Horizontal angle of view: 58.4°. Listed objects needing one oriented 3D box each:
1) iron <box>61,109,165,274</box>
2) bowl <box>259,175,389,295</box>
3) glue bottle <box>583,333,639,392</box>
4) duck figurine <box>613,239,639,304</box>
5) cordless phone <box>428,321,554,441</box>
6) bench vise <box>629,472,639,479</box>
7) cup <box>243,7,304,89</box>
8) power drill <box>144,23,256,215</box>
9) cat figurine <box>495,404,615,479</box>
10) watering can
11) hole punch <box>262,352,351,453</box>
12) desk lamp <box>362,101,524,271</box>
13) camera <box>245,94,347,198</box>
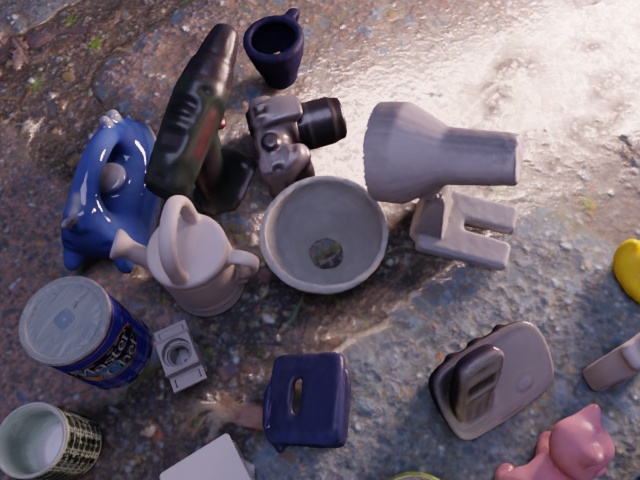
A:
[{"bbox_3d":[-0.289,-0.090,0.787,0.118,0.141,0.258,2,65,6],"label":"iron"},{"bbox_3d":[0.007,0.003,0.758,0.167,0.075,0.167,-2,65,4],"label":"bowl"},{"bbox_3d":[0.349,0.123,0.622,0.078,0.173,0.037,-27,66,-8],"label":"glue bottle"},{"bbox_3d":[0.421,0.034,0.706,0.077,0.086,0.104,-35,67,-12],"label":"duck figurine"},{"bbox_3d":[0.194,0.139,0.619,0.148,0.185,0.094,-32,67,-10],"label":"cordless phone"},{"bbox_3d":[0.406,0.196,0.557,0.121,0.220,0.208,37,73,19],"label":"bench vise"},{"bbox_3d":[-0.061,-0.292,0.890,0.091,0.095,0.118,22,69,14],"label":"cup"},{"bbox_3d":[-0.147,-0.135,0.760,0.075,0.208,0.230,15,67,11],"label":"power drill"},{"bbox_3d":[0.256,0.236,0.606,0.128,0.118,0.067,-36,67,-12],"label":"cat figurine"},{"bbox_3d":[-0.166,0.019,0.697,0.173,0.194,0.101,-16,65,-3],"label":"watering can"},{"bbox_3d":[-0.016,0.188,0.664,0.101,0.091,0.108,1,65,5],"label":"hole punch"},{"bbox_3d":[0.156,-0.070,0.704,0.203,0.214,0.118,14,67,11],"label":"desk lamp"},{"bbox_3d":[-0.029,-0.152,0.819,0.137,0.101,0.143,-15,65,-3],"label":"camera"}]
